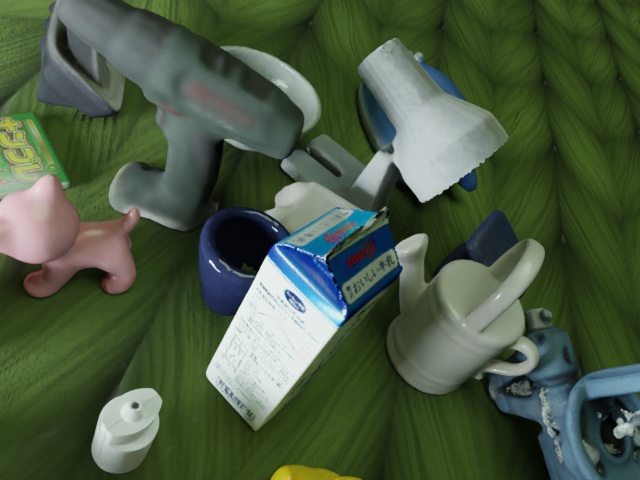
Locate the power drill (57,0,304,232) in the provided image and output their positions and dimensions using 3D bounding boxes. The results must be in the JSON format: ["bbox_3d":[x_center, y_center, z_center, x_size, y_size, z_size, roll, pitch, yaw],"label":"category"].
[{"bbox_3d":[-0.141,-0.109,0.554,0.230,0.208,0.075,17,46,-15],"label":"power drill"}]

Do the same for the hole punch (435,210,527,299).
[{"bbox_3d":[0.218,0.031,0.714,0.101,0.091,0.109,42,45,10],"label":"hole punch"}]

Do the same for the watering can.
[{"bbox_3d":[0.145,0.066,0.571,0.173,0.194,0.101,23,45,-9],"label":"watering can"}]

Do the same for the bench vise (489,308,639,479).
[{"bbox_3d":[0.265,0.149,0.546,0.122,0.219,0.207,-22,65,-39],"label":"bench vise"}]

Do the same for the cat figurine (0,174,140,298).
[{"bbox_3d":[-0.217,-0.007,0.490,0.128,0.117,0.067,-4,55,-31],"label":"cat figurine"}]

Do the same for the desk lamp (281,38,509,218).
[{"bbox_3d":[0.083,-0.111,0.674,0.203,0.213,0.118,40,45,8],"label":"desk lamp"}]

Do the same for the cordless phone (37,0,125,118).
[{"bbox_3d":[-0.252,-0.245,0.627,0.094,0.185,0.147,5,51,-25],"label":"cordless phone"}]

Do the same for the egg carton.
[{"bbox_3d":[0.006,0.002,0.638,0.150,0.069,0.107,31,45,-2],"label":"egg carton"}]

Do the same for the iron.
[{"bbox_3d":[0.144,-0.189,0.826,0.119,0.141,0.258,-10,58,-34],"label":"iron"}]

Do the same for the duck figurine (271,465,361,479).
[{"bbox_3d":[0.011,0.212,0.449,0.104,0.086,0.078,35,45,3],"label":"duck figurine"}]

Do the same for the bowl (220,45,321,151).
[{"bbox_3d":[-0.087,-0.167,0.729,0.168,0.074,0.167,15,47,-17],"label":"bowl"}]

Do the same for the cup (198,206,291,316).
[{"bbox_3d":[-0.067,0.031,0.556,0.118,0.095,0.091,8,49,-22],"label":"cup"}]
